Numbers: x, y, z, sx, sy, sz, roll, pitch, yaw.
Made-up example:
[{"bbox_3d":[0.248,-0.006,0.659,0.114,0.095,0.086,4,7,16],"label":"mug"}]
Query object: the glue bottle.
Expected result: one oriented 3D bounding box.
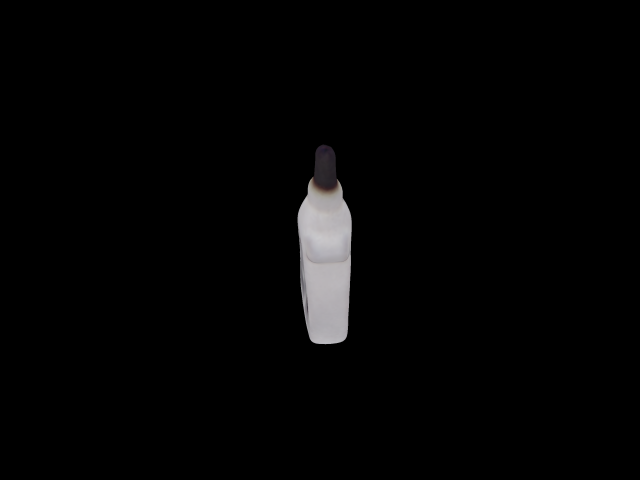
[{"bbox_3d":[0.004,0.001,0.400,0.037,0.173,0.078,-5,53,-4],"label":"glue bottle"}]
